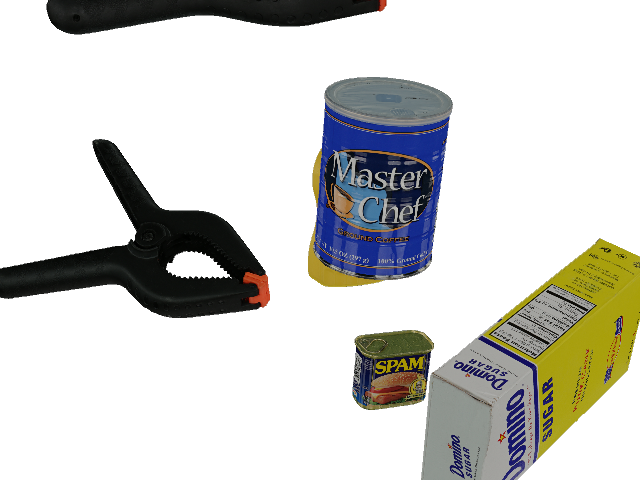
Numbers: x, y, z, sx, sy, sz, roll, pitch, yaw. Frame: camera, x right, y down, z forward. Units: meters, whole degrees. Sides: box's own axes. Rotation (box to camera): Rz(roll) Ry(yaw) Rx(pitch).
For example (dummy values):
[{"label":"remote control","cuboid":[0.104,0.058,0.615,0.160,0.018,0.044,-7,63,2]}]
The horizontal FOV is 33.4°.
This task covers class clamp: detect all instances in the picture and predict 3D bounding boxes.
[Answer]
[{"label":"clamp","cuboid":[-0.132,-0.002,0.832,0.210,0.164,0.036,13,-35,13]},{"label":"clamp","cuboid":[-0.053,-0.133,0.551,0.171,0.039,0.120,6,42,12]}]

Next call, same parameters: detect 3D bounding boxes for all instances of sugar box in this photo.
[{"label":"sugar box","cuboid":[0.130,0.078,0.631,0.048,0.093,0.175,26,42,31]}]

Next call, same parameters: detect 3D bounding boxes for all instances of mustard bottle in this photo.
[{"label":"mustard bottle","cuboid":[0.038,-0.052,1.087,0.096,0.192,0.058,-7,20,-26]}]

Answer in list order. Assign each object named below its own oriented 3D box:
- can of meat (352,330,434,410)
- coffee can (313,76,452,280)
[{"label":"can of meat","cuboid":[0.093,0.170,1.401,0.102,0.084,0.057,-4,25,-19]},{"label":"coffee can","cuboid":[0.049,-0.053,0.881,0.103,0.140,0.103,4,26,-2]}]
